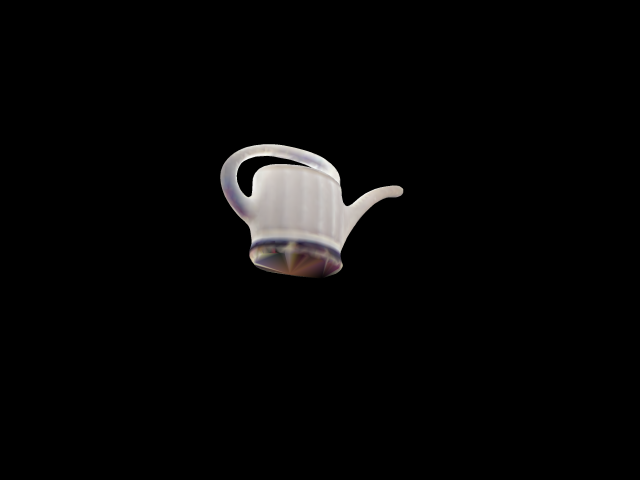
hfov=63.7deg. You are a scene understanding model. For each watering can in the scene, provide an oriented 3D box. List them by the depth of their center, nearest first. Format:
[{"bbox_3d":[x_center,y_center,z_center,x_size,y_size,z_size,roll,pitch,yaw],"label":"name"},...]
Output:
[{"bbox_3d":[0.003,-0.043,0.850,0.347,0.228,0.102,11,-26,-25],"label":"watering can"}]
